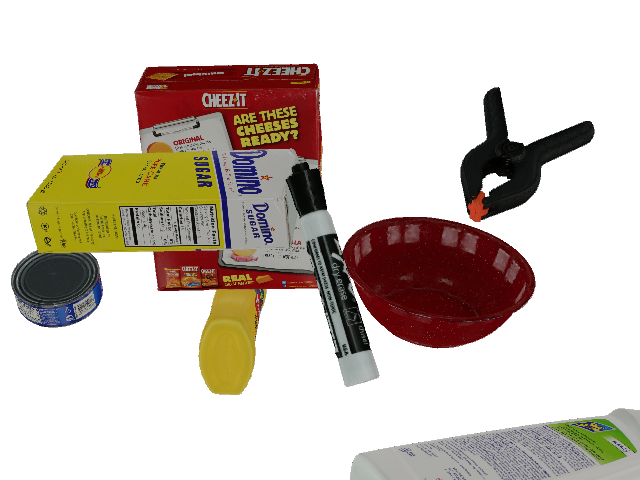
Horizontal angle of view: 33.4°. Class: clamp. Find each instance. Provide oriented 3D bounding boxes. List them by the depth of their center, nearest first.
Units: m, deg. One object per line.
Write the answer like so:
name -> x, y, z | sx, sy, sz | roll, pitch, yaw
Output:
clamp -> 0.186, -0.091, 1.085 | 0.120, 0.039, 0.171 | 29, 56, 30

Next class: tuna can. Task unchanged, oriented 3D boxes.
tuna can -> -0.259, 0.045, 1.053 | 0.086, 0.034, 0.086 | 0, 43, 0

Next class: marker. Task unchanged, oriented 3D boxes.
marker -> 0.005, 0.017, 0.564 | 0.020, 0.121, 0.020 | -16, -9, -3

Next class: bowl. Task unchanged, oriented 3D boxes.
bowl -> 0.096, 0.042, 0.899 | 0.162, 0.055, 0.162 | 5, 30, -3

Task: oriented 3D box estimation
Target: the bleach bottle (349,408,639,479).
bleach bottle -> 0.149, 0.149, 0.641 | 0.250, 0.068, 0.103 | -7, 21, -21

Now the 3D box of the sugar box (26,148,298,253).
sugar box -> -0.104, -0.029, 0.746 | 0.176, 0.048, 0.093 | -4, 26, 5

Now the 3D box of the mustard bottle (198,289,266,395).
mustard bottle -> -0.093, 0.079, 1.174 | 0.058, 0.096, 0.191 | 2, 27, 2

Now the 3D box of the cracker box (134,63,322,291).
cracker box -> -0.080, -0.057, 1.011 | 0.164, 0.214, 0.072 | -1, 31, 1
